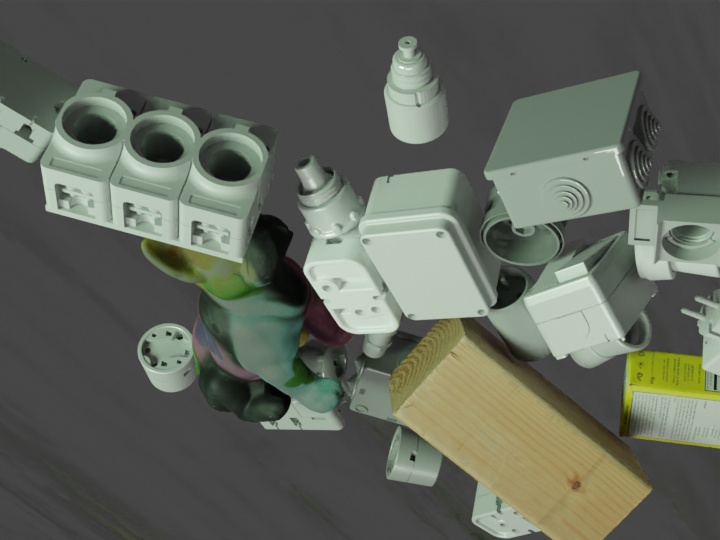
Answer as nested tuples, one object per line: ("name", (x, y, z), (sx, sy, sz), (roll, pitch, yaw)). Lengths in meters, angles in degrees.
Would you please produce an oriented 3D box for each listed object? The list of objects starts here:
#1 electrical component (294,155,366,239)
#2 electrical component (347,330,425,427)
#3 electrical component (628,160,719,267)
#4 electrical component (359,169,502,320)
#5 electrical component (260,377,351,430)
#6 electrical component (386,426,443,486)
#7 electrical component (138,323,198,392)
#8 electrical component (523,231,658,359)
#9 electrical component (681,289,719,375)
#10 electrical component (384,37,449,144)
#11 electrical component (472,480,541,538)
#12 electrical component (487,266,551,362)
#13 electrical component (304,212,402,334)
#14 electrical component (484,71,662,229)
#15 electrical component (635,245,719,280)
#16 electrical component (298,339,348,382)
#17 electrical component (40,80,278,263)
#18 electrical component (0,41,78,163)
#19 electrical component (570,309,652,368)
("electrical component", (-0.028, -0.057, 0.807), (0.048, 0.048, 0.062), (-8, 131, 29))
("electrical component", (0.041, 0.103, 0.992), (0.100, 0.048, 0.099), (16, 144, -1))
("electrical component", (0.223, -0.039, 0.719), (0.081, 0.063, 0.042), (5, 144, 15))
("electrical component", (0.056, -0.016, 0.819), (0.078, 0.057, 0.113), (-5, 140, 26))
("electrical component", (-0.061, 0.121, 1.054), (0.089, 0.050, 0.055), (-3, 141, 24))
("electrical component", (0.057, 0.192, 1.105), (0.047, 0.055, 0.055), (15, 145, -5))
("electrical component", (-0.186, 0.087, 1.053), (0.055, 0.055, 0.047), (11, 148, 7))
("electrical component", (0.172, 0.012, 0.794), (0.062, 0.096, 0.061), (-23, 102, 41))
("electrical component", (0.283, 0.038, 0.815), (0.076, 0.047, 0.083), (21, 144, -7))
("electrical component", (0.036, -0.118, 0.703), (0.040, 0.040, 0.078), (5, 143, 15))
("electrical component", (0.166, 0.234, 1.114), (0.054, 0.059, 0.095), (34, 140, -25))
("electrical component", (0.144, 0.032, 0.864), (0.079, 0.043, 0.077), (-14, 137, 22))
("electrical component", (0.000, 0.000, 0.860), (0.054, 0.059, 0.095), (-4, 140, 25))
("electrical component", (0.136, -0.074, 0.676), (0.100, 0.099, 0.048), (-10, 125, 31))
("electrical component", (0.228, -0.016, 0.766), (0.055, 0.045, 0.045), (-4, 140, 25))
("electrical component", (-0.046, 0.085, 1.007), (0.062, 0.048, 0.048), (7, 144, 24))
("electrical component", (-0.144, -0.075, 0.785), (0.150, 0.089, 0.061), (15, 145, 1))
("electrical component", (-0.266, -0.127, 0.795), (0.089, 0.050, 0.056), (31, 141, -21))
("electrical component", (0.200, 0.055, 0.876), (0.044, 0.044, 0.065), (26, 148, -14))
